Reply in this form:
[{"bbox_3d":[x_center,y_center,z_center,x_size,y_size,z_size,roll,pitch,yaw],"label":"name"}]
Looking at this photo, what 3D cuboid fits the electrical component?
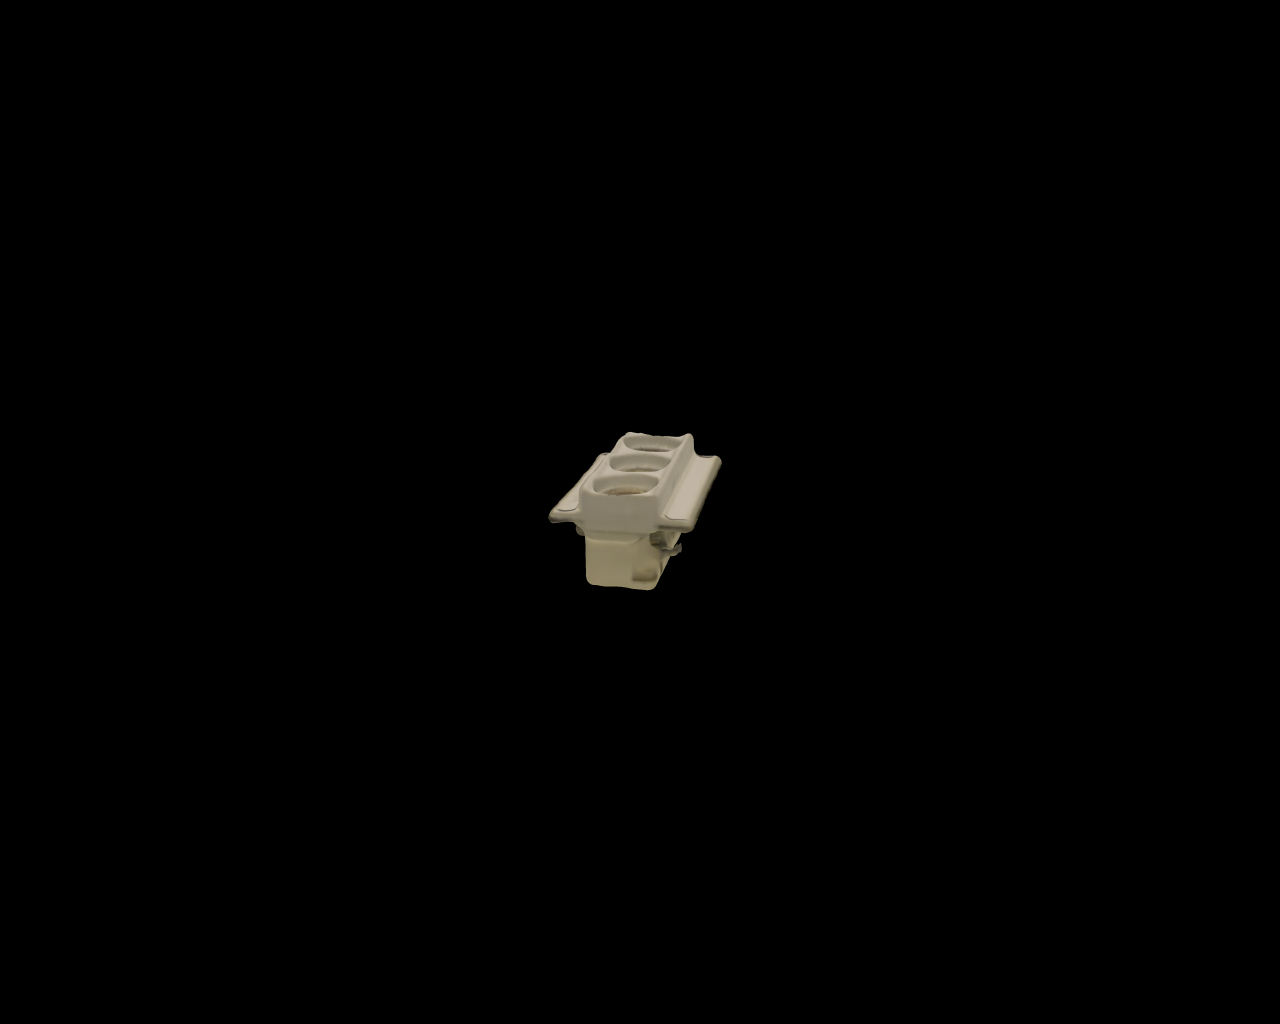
[{"bbox_3d":[0.001,-0.003,0.650,0.079,0.063,0.121,4,21,11],"label":"electrical component"}]
